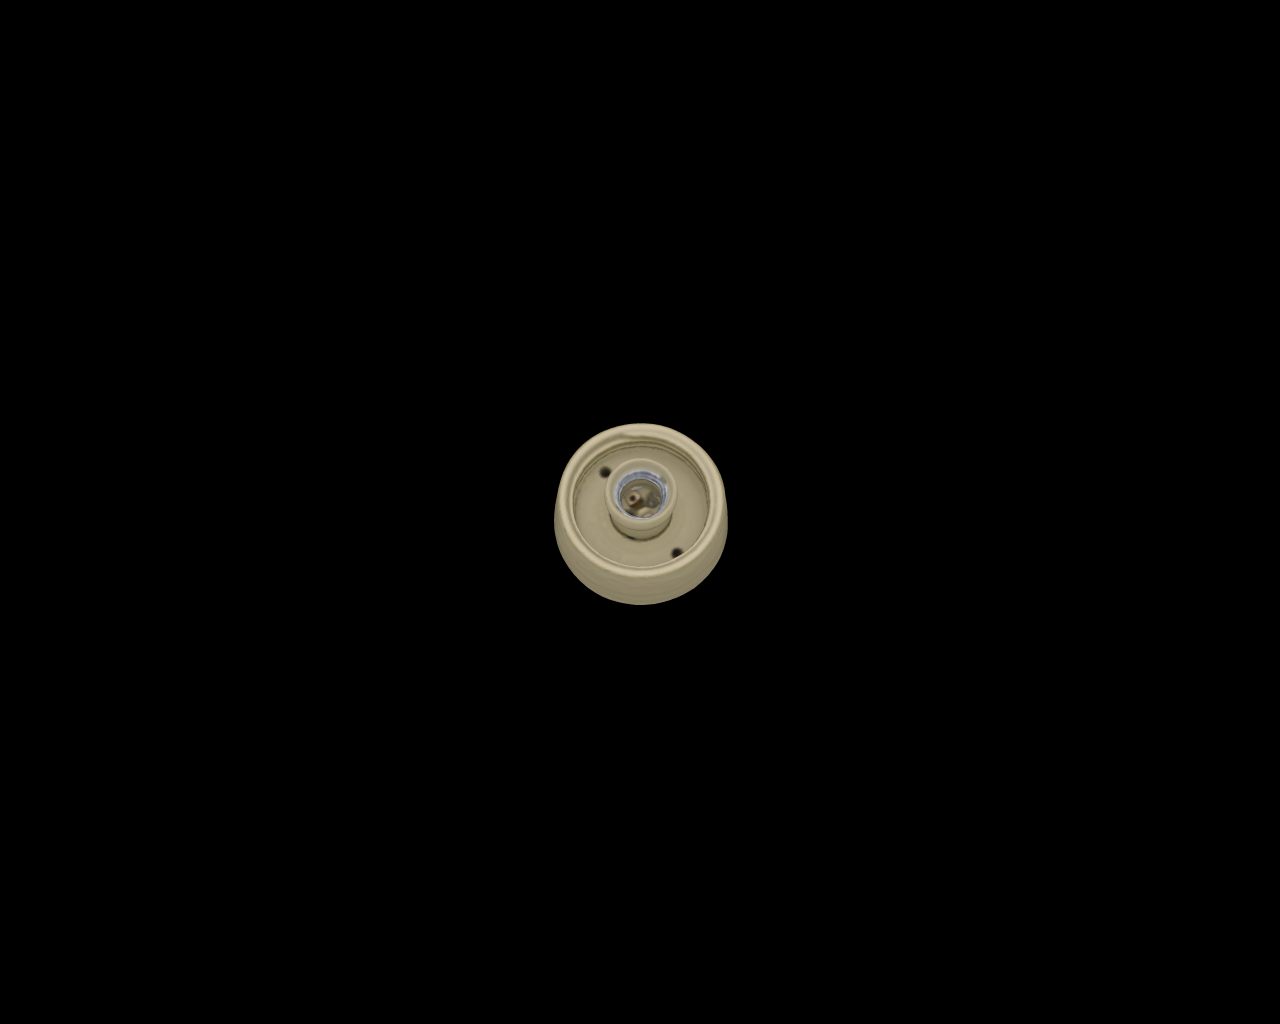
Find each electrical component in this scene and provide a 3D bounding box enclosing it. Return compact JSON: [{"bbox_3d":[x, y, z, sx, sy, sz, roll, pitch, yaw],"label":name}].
[{"bbox_3d":[0.001,-0.003,0.650,0.108,0.108,0.060,0,-20,0],"label":"electrical component"}]
